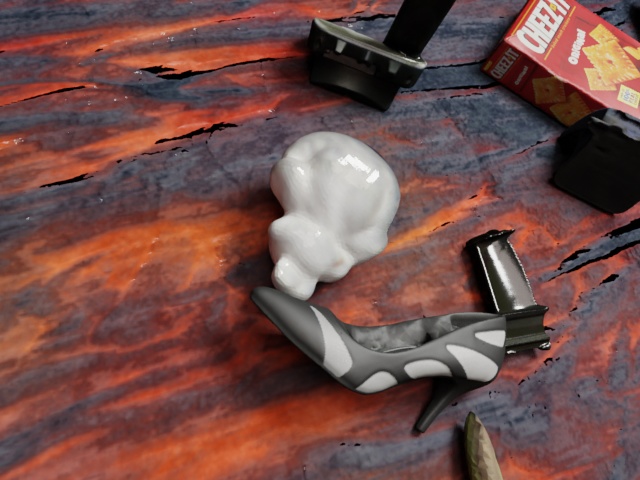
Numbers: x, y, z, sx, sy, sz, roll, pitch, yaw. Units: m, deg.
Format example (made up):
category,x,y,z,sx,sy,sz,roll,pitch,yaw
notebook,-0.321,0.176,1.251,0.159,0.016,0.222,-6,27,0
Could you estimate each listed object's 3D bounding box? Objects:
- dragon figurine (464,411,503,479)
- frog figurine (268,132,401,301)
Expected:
category,x,y,z,sx,sy,sz,roll,pitch,yaw
dragon figurine,0.207,0.326,0.338,0.122,0.239,0.416,-12,73,-15
frog figurine,0.002,-0.025,0.506,0.136,0.121,0.163,49,50,-13
